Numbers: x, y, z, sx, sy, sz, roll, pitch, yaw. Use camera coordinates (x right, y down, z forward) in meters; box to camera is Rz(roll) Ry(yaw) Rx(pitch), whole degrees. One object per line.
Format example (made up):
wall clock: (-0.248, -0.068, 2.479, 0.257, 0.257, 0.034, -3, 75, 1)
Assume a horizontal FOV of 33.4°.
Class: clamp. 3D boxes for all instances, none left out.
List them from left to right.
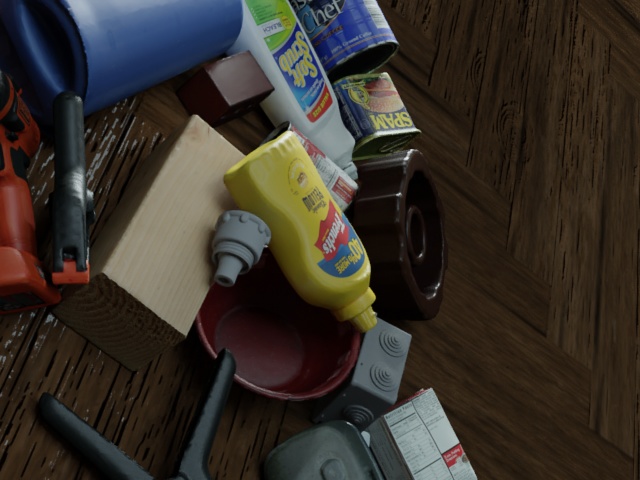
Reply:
clamp: (-0.200, -0.037, 0.857, 0.039, 0.120, 0.171, -9, 37, -8)
clamp: (-0.132, 0.198, 0.851, 0.164, 0.036, 0.210, -5, 78, -21)

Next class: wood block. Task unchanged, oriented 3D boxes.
wood block: (-0.138, -0.001, 0.941, 0.090, 0.090, 0.206, 39, 45, -18)

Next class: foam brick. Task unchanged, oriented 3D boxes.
foam brick: (-0.096, -0.154, 1.098, 0.078, 0.053, 0.051, -32, 89, -47)

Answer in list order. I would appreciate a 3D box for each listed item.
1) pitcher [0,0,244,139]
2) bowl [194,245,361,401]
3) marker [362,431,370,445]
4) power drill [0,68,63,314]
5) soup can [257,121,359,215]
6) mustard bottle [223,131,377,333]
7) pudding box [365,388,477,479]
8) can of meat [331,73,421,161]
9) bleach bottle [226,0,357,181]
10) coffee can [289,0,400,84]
pitcher: (-0.182, -0.207, 0.986, 0.145, 0.149, 0.242, 51, 41, 4)
bowl: (-0.047, 0.085, 0.980, 0.162, 0.055, 0.162, 13, 52, -18)
marker: (0.034, 0.238, 1.004, 0.020, 0.020, 0.121, 27, 50, -28)
power drill: (-0.250, -0.046, 0.824, 0.057, 0.184, 0.187, -10, 75, 0)
soup can: (-0.018, -0.064, 1.104, 0.102, 0.069, 0.068, 41, 45, -17)
mustard bottle: (-0.006, 0.001, 0.962, 0.191, 0.058, 0.096, 58, 33, -9)
pudding box: (0.100, 0.214, 1.064, 0.089, 0.039, 0.113, -17, 76, -46)
can of meat: (0.056, -0.143, 1.228, 0.101, 0.058, 0.084, -12, 71, -46)
bleach bottle: (-0.029, -0.171, 1.164, 0.102, 0.068, 0.251, -34, 92, -47)
coffee can: (0.015, -0.260, 1.226, 0.102, 0.103, 0.140, -18, 78, -46)
